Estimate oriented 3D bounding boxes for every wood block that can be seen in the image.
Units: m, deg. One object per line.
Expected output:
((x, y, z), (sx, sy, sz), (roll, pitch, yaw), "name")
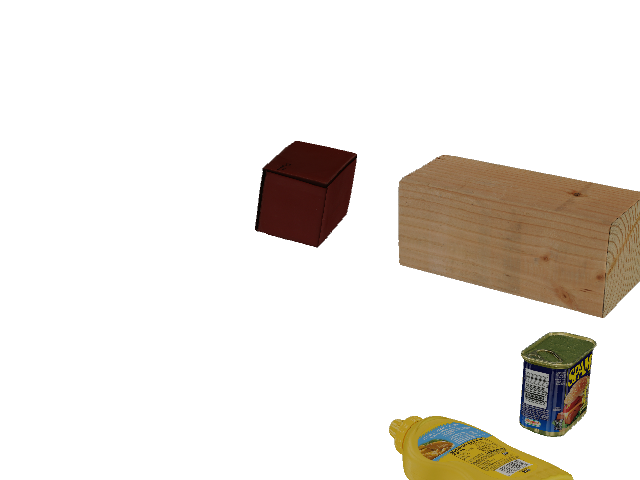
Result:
((0.182, -0.010, 0.982), (0.206, 0.090, 0.090), (15, 29, 33), "wood block")

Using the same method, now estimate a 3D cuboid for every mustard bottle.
((0.135, 0.211, 1.005), (0.096, 0.058, 0.192), (-15, 24, -36), "mustard bottle")

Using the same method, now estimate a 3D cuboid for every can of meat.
((0.255, 0.155, 1.152), (0.058, 0.084, 0.101), (11, 17, 32), "can of meat")

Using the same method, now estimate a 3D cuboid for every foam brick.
((-0.010, -0.037, 0.811), (0.053, 0.051, 0.078), (15, 25, 14), "foam brick")
